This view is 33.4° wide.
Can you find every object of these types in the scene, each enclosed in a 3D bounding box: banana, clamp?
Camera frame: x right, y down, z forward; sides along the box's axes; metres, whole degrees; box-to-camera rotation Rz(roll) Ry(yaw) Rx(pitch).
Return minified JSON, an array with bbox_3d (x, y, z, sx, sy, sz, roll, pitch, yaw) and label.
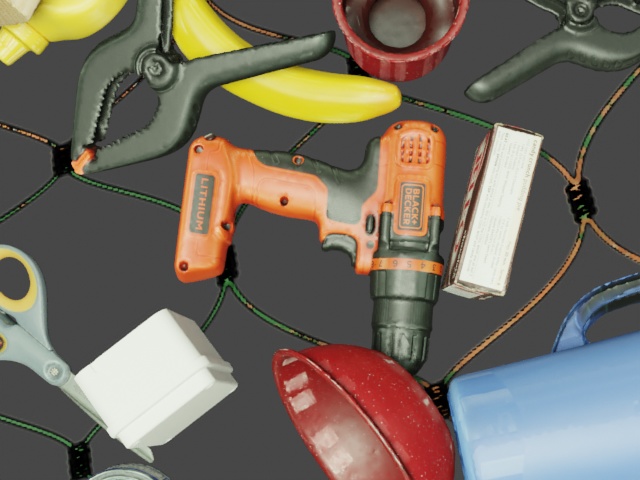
[{"bbox_3d":[-0.038,-0.128,0.774,0.198,0.037,0.070,32,131,4],"label":"banana"},{"bbox_3d":[0.179,-0.151,0.773,0.171,0.039,0.120,7,85,4],"label":"clamp"},{"bbox_3d":[-0.100,-0.121,0.756,0.164,0.036,0.210,37,107,4],"label":"clamp"}]

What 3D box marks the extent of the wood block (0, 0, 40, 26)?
[{"bbox_3d":[-0.217,-0.258,0.746,0.091,0.090,0.206,3,64,38],"label":"wood block"}]

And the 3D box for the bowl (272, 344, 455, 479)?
[{"bbox_3d":[0.038,0.125,0.699,0.055,0.162,0.162,-34,82,-20],"label":"bowl"}]

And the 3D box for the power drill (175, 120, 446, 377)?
[{"bbox_3d":[-0.005,0.001,0.759,0.187,0.057,0.184,5,80,1],"label":"power drill"}]

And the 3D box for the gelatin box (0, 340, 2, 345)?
[{"bbox_3d":[-0.285,0.070,0.766,0.089,0.030,0.073,44,98,6],"label":"gelatin box"}]

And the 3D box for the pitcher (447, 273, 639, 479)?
[{"bbox_3d":[0.210,0.111,0.704,0.243,0.149,0.145,-12,106,5],"label":"pitcher"}]

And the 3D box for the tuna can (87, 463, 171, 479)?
[{"bbox_3d":[-0.137,0.202,0.753,0.086,0.034,0.086,0,83,3],"label":"tuna can"}]

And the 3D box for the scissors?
[{"bbox_3d":[-0.190,0.075,0.779,0.202,0.016,0.096,26,88,6],"label":"scissors"}]

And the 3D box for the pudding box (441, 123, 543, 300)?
[{"bbox_3d":[0.117,-0.017,0.735,0.039,0.090,0.113,13,85,3],"label":"pudding box"}]

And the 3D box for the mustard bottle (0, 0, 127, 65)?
[{"bbox_3d":[-0.175,-0.207,0.789,0.096,0.058,0.191,39,87,22],"label":"mustard bottle"}]

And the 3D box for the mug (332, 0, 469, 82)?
[{"bbox_3d":[0.063,-0.171,0.761,0.093,0.081,0.117,30,86,6],"label":"mug"}]
